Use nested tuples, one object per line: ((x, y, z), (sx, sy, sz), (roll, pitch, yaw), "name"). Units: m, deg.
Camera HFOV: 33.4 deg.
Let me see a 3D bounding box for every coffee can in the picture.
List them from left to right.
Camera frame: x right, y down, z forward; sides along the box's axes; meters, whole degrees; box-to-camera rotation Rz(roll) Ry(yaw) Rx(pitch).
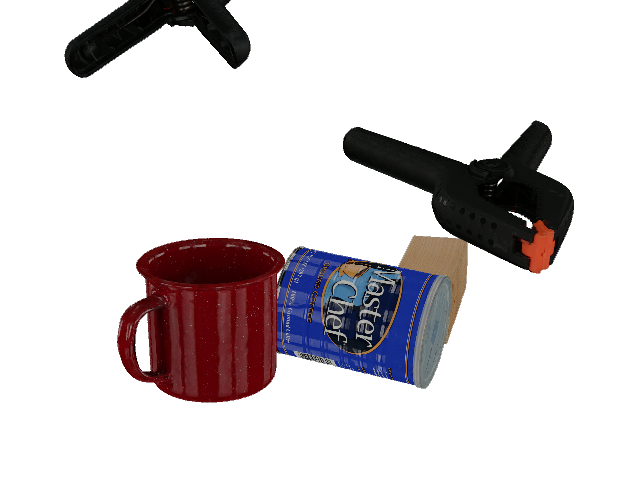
((0.038, 0.068, 0.968), (0.140, 0.103, 0.102), (11, 3, 18), "coffee can")

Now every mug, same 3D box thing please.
((-0.077, 0.054, 0.672), (0.093, 0.081, 0.117), (16, 24, 39), "mug")

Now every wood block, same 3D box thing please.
((0.167, 0.071, 1.630), (0.091, 0.090, 0.206), (4, 22, 14), "wood block")

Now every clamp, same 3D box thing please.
((-0.087, -0.162, 0.723), (0.120, 0.039, 0.171), (9, 46, 13), "clamp")
((0.105, -0.038, 0.742), (0.164, 0.036, 0.210), (-1, 27, -5), "clamp")
